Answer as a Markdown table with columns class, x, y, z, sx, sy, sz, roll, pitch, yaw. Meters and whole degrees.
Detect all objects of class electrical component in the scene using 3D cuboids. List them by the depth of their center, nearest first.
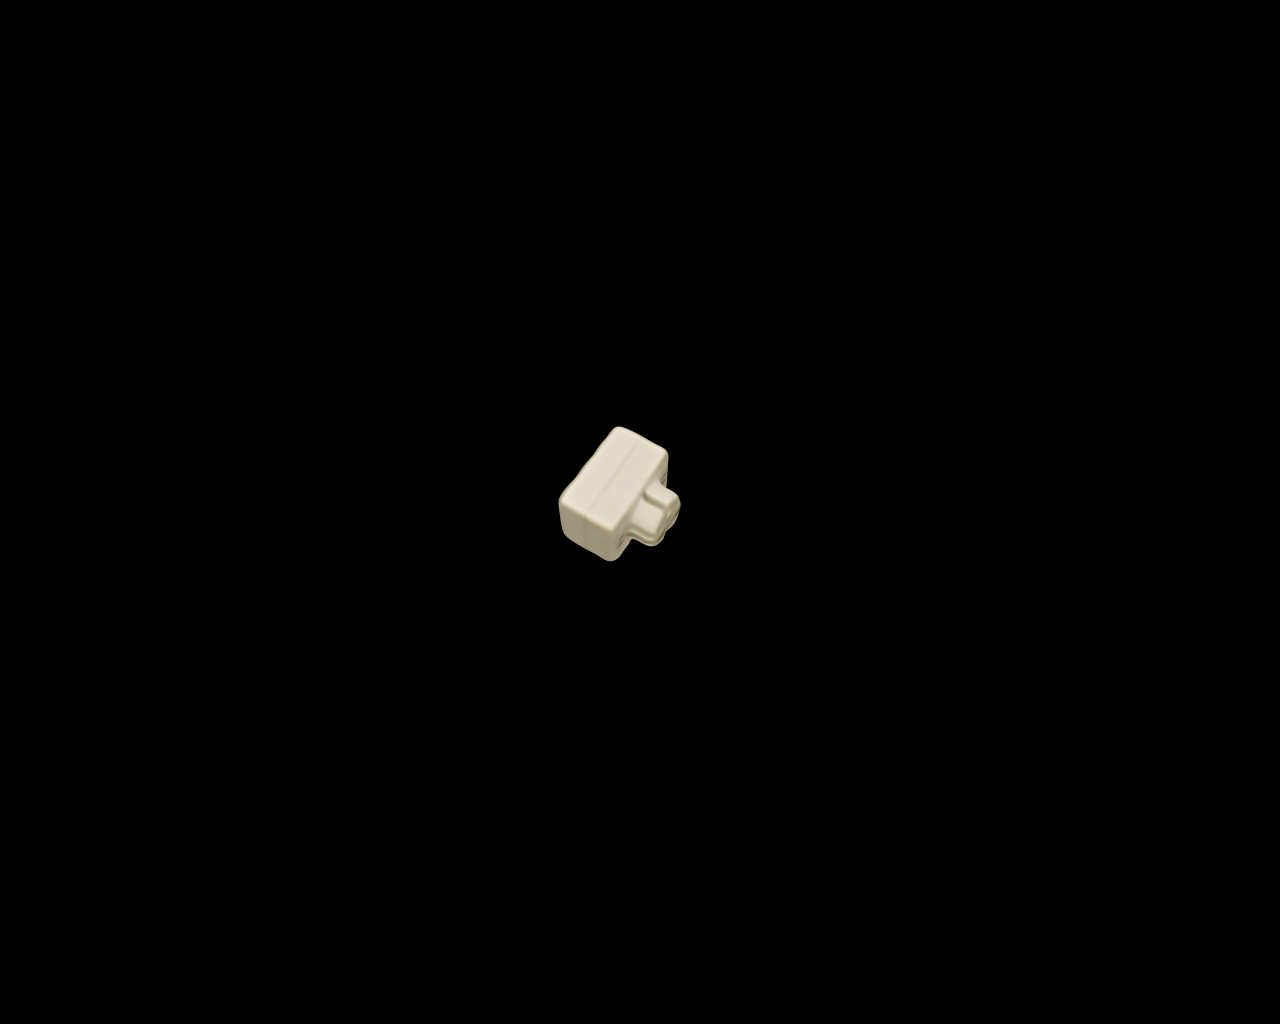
| class | x | y | z | sx | sy | sz | roll | pitch | yaw |
| --- | --- | --- | --- | --- | --- | --- | --- | --- | --- |
| electrical component | 0.001 | -0.003 | 0.650 | 0.077 | 0.066 | 0.047 | 29 | -24 | 14 |
